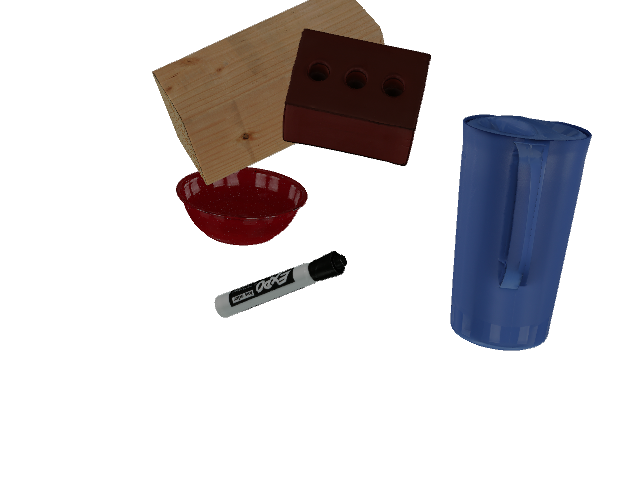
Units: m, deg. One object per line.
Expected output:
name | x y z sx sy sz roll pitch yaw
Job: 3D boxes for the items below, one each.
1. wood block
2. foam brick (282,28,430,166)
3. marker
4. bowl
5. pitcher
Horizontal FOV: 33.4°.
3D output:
wood block | -0.044 -0.151 1.036 0.206 0.091 0.090 -26 48 -9
foam brick | 0.020 -0.084 0.628 0.078 0.053 0.051 12 -19 4
marker | -0.031 0.034 0.831 0.121 0.020 0.020 -22 -11 30
bowl | -0.099 -0.037 1.317 0.162 0.055 0.162 4 25 -2
pitcher | 0.204 -0.007 1.137 0.148 0.243 0.145 -9 21 -39
